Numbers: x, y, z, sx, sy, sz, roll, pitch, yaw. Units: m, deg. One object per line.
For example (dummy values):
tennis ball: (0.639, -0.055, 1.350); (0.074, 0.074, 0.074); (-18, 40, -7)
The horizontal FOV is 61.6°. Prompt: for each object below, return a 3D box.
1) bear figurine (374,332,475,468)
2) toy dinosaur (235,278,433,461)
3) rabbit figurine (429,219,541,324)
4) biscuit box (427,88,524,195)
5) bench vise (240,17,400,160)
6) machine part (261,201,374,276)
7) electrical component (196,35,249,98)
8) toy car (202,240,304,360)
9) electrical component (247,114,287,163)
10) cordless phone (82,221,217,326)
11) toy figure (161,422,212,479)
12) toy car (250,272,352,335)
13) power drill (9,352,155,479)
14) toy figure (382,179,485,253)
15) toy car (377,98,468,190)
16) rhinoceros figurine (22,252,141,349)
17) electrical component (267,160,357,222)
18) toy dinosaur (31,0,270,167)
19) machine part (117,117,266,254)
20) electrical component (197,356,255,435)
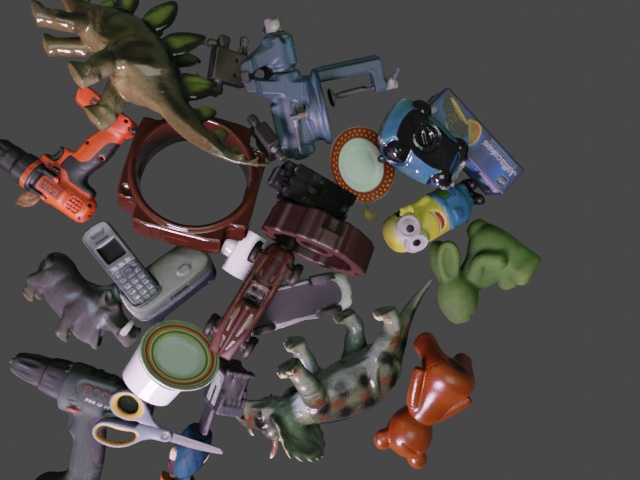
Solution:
bear figurine: (0.181, 0.282, 0.932); (0.120, 0.132, 0.195); (28, 107, -8)
toy dinosaur: (0.051, 0.228, 0.900); (0.405, 0.131, 0.192); (-23, 109, -11)
rabbit figurine: (0.261, 0.057, 0.914); (0.159, 0.121, 0.170); (42, 83, -2)
biscuit box: (0.259, -0.167, 0.933); (0.202, 0.059, 0.063); (44, 86, -9)
bench vise: (0.001, -0.249, 0.852); (0.241, 0.129, 0.223); (-13, 99, -1)
machine part: (-0.002, -0.003, 0.844); (0.179, 0.179, 0.056); (26, 79, -9)
electrical component: (-0.158, -0.284, 0.876); (0.078, 0.045, 0.102); (0, 96, -37)
toy car: (-0.107, 0.096, 0.847); (0.089, 0.053, 0.202); (33, 86, -3)
electrical component: (-0.083, -0.153, 0.850); (0.021, 0.063, 0.094); (-35, 76, -14)
cordless phone: (-0.270, 0.028, 0.851); (0.146, 0.089, 0.184); (-39, 90, -15)
toy figure: (-0.227, 0.382, 0.891); (0.064, 0.058, 0.154); (25, 94, -4)
toy car: (-0.045, 0.106, 0.904); (0.202, 0.056, 0.073); (-14, 89, -4)
power drill: (-0.395, 0.298, 0.856); (0.232, 0.086, 0.207); (15, 83, -12)
toy figure: (0.192, -0.039, 0.922); (0.180, 0.089, 0.082); (-32, 83, -14)
toy car: (0.160, -0.152, 0.895); (0.161, 0.103, 0.109); (33, 78, -15)
rhinoceros figurine: (-0.372, 0.103, 0.852); (0.190, 0.073, 0.112); (45, 75, -6)
electrical component: (-0.019, -0.076, 0.869); (0.134, 0.115, 0.058); (28, 84, -9)
toy dinosaur: (-0.262, -0.253, 0.782); (0.198, 0.105, 0.471); (-32, 77, -22)
machine part: (-0.194, -0.092, 0.830); (0.201, 0.087, 0.201); (15, 72, -8)
electrical component: (-0.157, 0.259, 0.880); (0.047, 0.075, 0.119); (18, 86, -31)
